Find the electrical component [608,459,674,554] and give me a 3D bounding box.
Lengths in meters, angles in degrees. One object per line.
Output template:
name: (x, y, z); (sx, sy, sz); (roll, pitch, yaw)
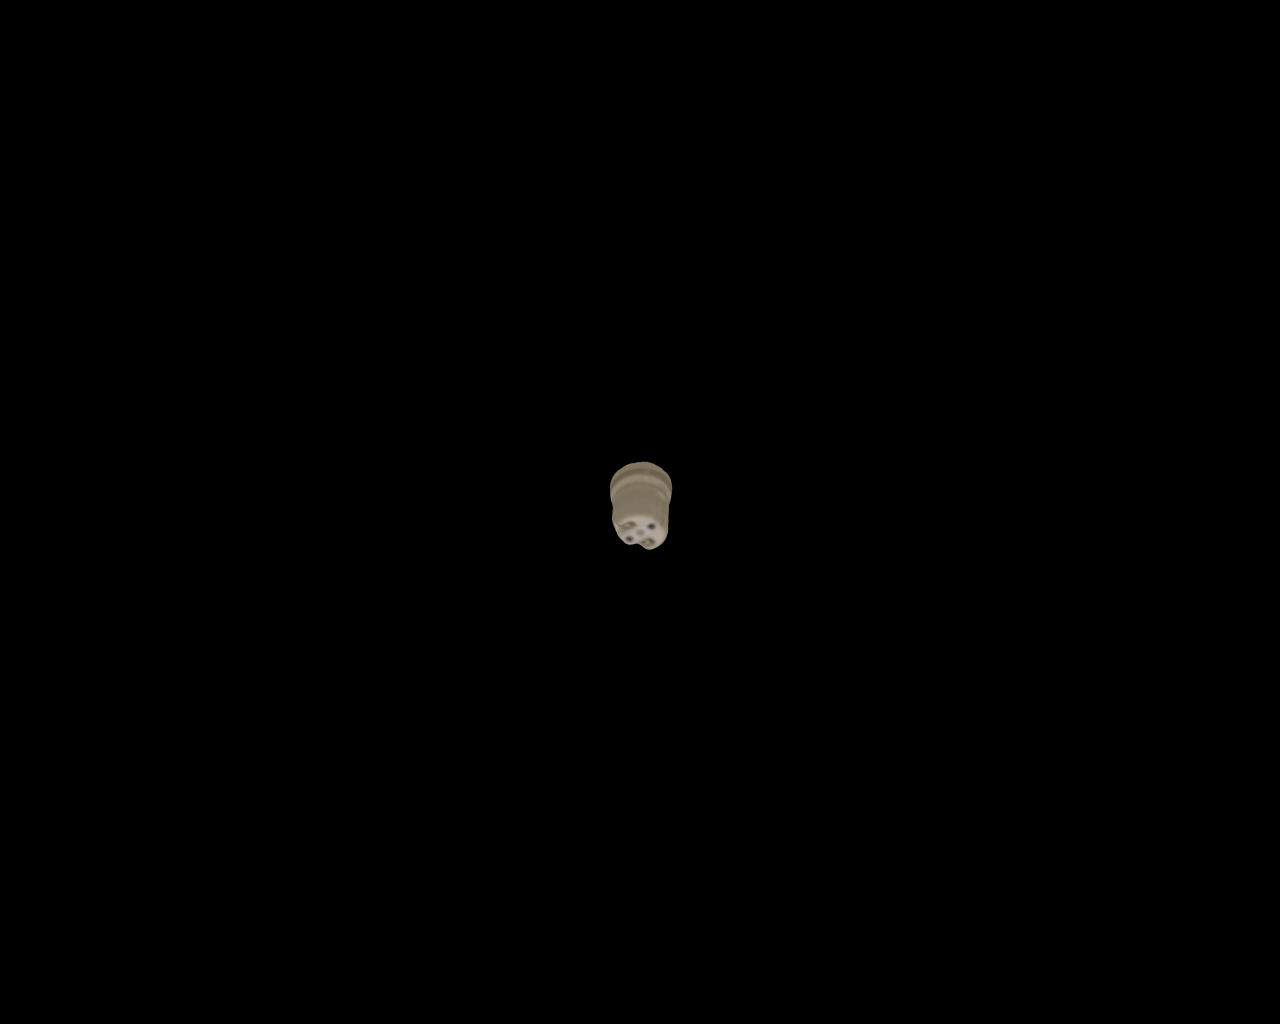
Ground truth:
electrical component: (0.001, -0.003, 0.650); (0.040, 0.040, 0.046); (0, 43, 0)
